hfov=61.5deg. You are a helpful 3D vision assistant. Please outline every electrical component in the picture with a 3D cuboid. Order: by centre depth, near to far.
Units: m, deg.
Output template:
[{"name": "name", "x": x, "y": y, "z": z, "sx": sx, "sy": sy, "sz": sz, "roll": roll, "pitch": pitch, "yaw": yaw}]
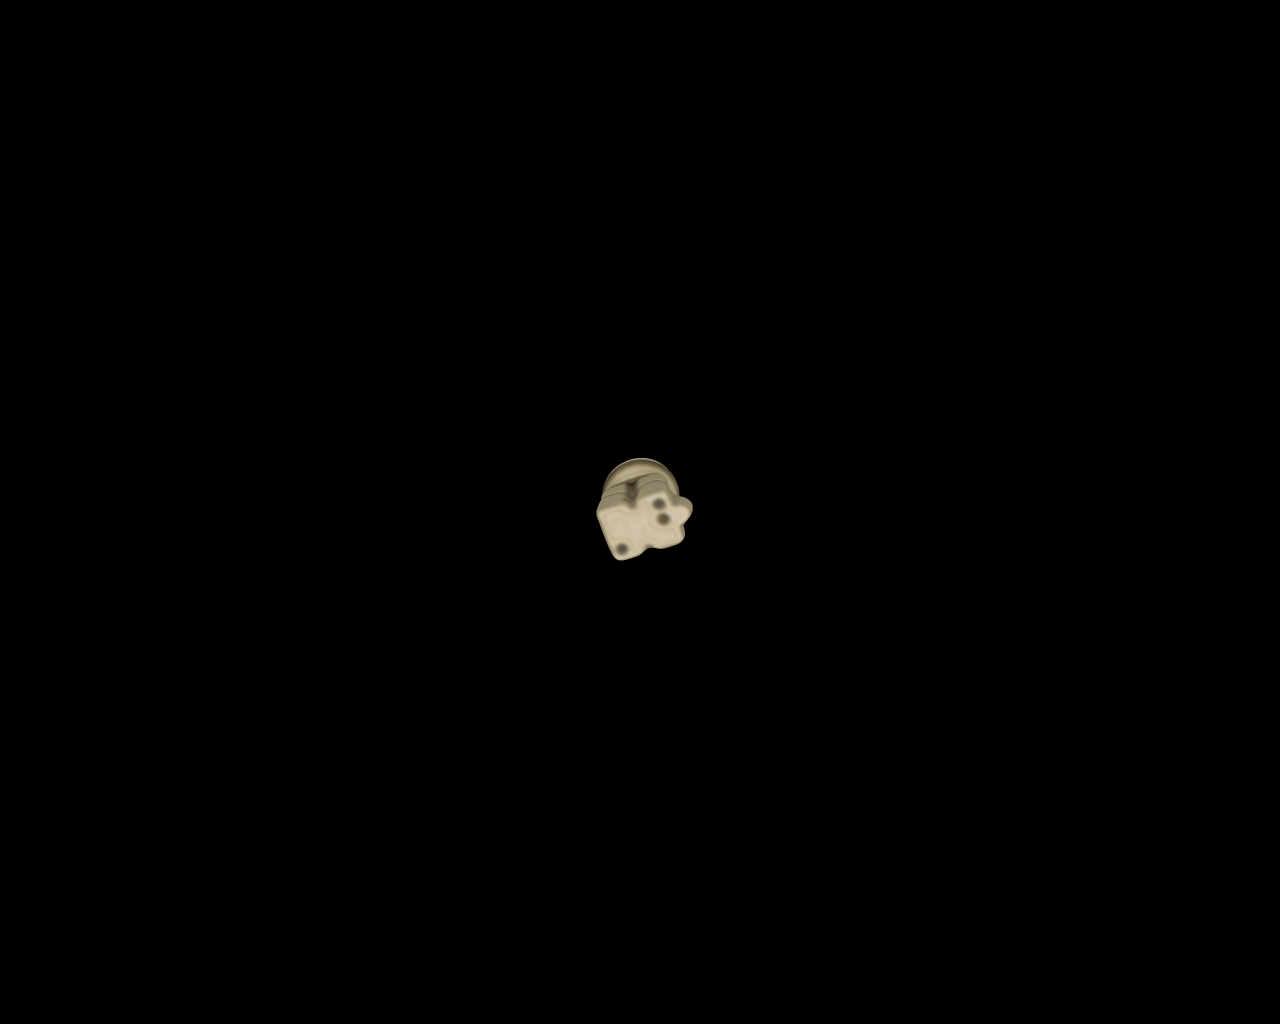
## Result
[{"name": "electrical component", "x": 0.001, "y": -0.003, "z": 0.650, "sx": 0.066, "sy": 0.048, "sz": 0.055, "roll": -17, "pitch": 22, "yaw": 7}]
